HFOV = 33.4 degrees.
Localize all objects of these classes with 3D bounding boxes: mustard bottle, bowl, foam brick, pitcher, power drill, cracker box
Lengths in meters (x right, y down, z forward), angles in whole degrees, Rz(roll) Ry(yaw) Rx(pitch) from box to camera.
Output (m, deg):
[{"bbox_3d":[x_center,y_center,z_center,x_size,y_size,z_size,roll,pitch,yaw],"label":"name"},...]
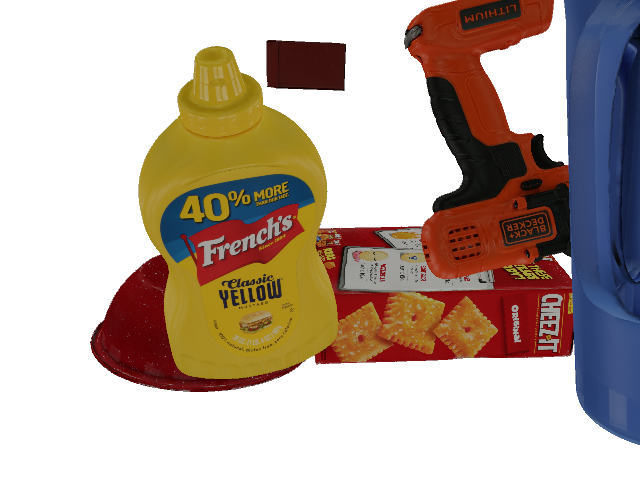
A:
[{"bbox_3d":[-0.043,-0.013,0.556,0.096,0.192,0.058,-10,40,-6],"label":"mustard bottle"},{"bbox_3d":[-0.083,0.046,0.762,0.162,0.055,0.162,2,21,-1],"label":"bowl"},{"bbox_3d":[-0.016,-0.190,1.161,0.078,0.051,0.053,0,11,-16],"label":"foam brick"},{"bbox_3d":[0.179,-0.018,0.528,0.149,0.243,0.145,-4,20,-2],"label":"pitcher"},{"bbox_3d":[0.144,-0.078,0.734,0.184,0.187,0.057,-14,-2,-5],"label":"power drill"},{"bbox_3d":[0.095,0.044,0.930,0.213,0.072,0.164,-1,19,-4],"label":"cracker box"}]
